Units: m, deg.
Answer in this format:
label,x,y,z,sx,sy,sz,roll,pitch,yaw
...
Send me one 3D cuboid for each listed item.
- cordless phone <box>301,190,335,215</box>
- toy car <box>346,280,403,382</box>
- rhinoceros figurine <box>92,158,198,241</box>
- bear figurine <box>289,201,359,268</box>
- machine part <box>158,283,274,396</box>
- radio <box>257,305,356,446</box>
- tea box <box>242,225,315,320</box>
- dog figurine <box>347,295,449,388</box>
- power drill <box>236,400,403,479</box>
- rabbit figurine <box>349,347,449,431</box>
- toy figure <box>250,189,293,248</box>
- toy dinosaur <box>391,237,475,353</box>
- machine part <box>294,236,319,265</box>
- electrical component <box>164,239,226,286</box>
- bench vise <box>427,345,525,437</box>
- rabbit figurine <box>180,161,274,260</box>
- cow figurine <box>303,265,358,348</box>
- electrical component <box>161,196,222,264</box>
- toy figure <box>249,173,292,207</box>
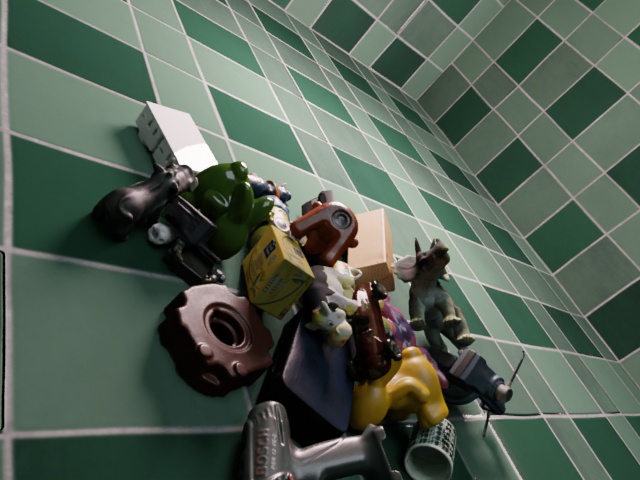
label,x,y,z,sx,sy,sz,roll,pitch,yaw
cordless phone,0.039,-0.015,1.293,0.184,0.089,0.147,52,19,-31
toy car,0.080,0.146,0.914,0.053,0.089,0.202,39,28,-32
rhinoceros figurine,-0.279,-0.075,0.874,0.073,0.112,0.190,43,34,2
bear figurine,0.001,-0.005,1.087,0.132,0.196,0.120,-42,91,-22
machine part,-0.149,0.142,0.801,0.179,0.056,0.179,34,26,-20
radio,-0.012,0.213,0.874,0.131,0.073,0.230,38,25,-10
tea box,-0.077,0.052,0.940,0.068,0.098,0.170,35,8,-21
dog figurine,0.148,0.224,1.049,0.219,0.108,0.191,52,23,9
power drill,-0.004,0.312,0.678,0.207,0.085,0.232,-2,39,-14
rabbit figurine,0.120,0.260,0.919,0.173,0.162,0.122,-15,14,-29
toy figure,-0.102,-0.032,1.099,0.082,0.089,0.180,26,23,-27
toy dinosaur,0.268,0.154,1.243,0.404,0.131,0.192,59,19,-47
machine part,-0.003,0.037,1.189,0.139,0.039,0.084,41,18,-2
electrical component,-0.203,0.042,0.882,0.102,0.045,0.078,43,27,-3
bench vise,0.331,0.305,1.124,0.240,0.224,0.129,49,61,-30
rabbit figurine,-0.161,-0.048,0.986,0.121,0.159,0.170,27,44,-50
cow figurine,0.009,0.105,0.907,0.098,0.068,0.167,29,24,-16
electrical component,-0.201,-0.015,0.893,0.119,0.048,0.075,40,-4,5
toy figure,-0.125,-0.111,1.206,0.058,0.064,0.154,15,0,38
